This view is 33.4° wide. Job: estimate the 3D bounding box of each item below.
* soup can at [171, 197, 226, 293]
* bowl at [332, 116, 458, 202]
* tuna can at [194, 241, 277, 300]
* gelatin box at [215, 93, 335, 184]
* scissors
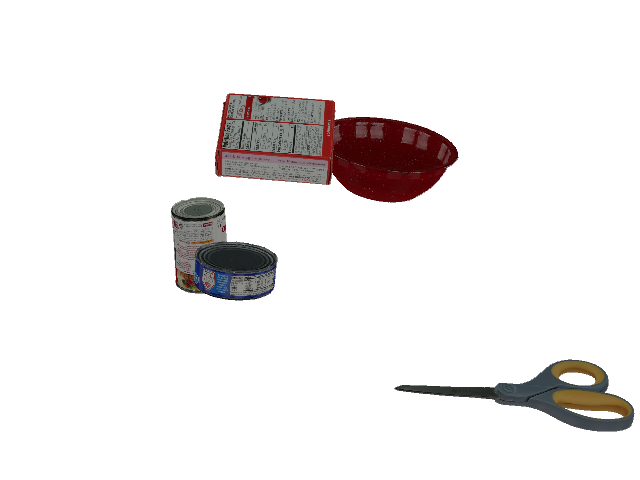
[{"bbox_3d":[-0.150,0.005,1.327,0.068,0.102,0.068,-1,25,0],"label":"soup can"},{"bbox_3d":[0.072,-0.087,1.210,0.162,0.055,0.162,6,27,-3],"label":"bowl"},{"bbox_3d":[-0.088,0.031,1.107,0.086,0.034,0.086,5,20,-2],"label":"tuna can"},{"bbox_3d":[-0.034,-0.079,0.827,0.089,0.030,0.073,4,44,0],"label":"gelatin box"},{"bbox_3d":[0.170,0.124,0.927,0.202,0.016,0.096,11,29,7],"label":"scissors"}]
